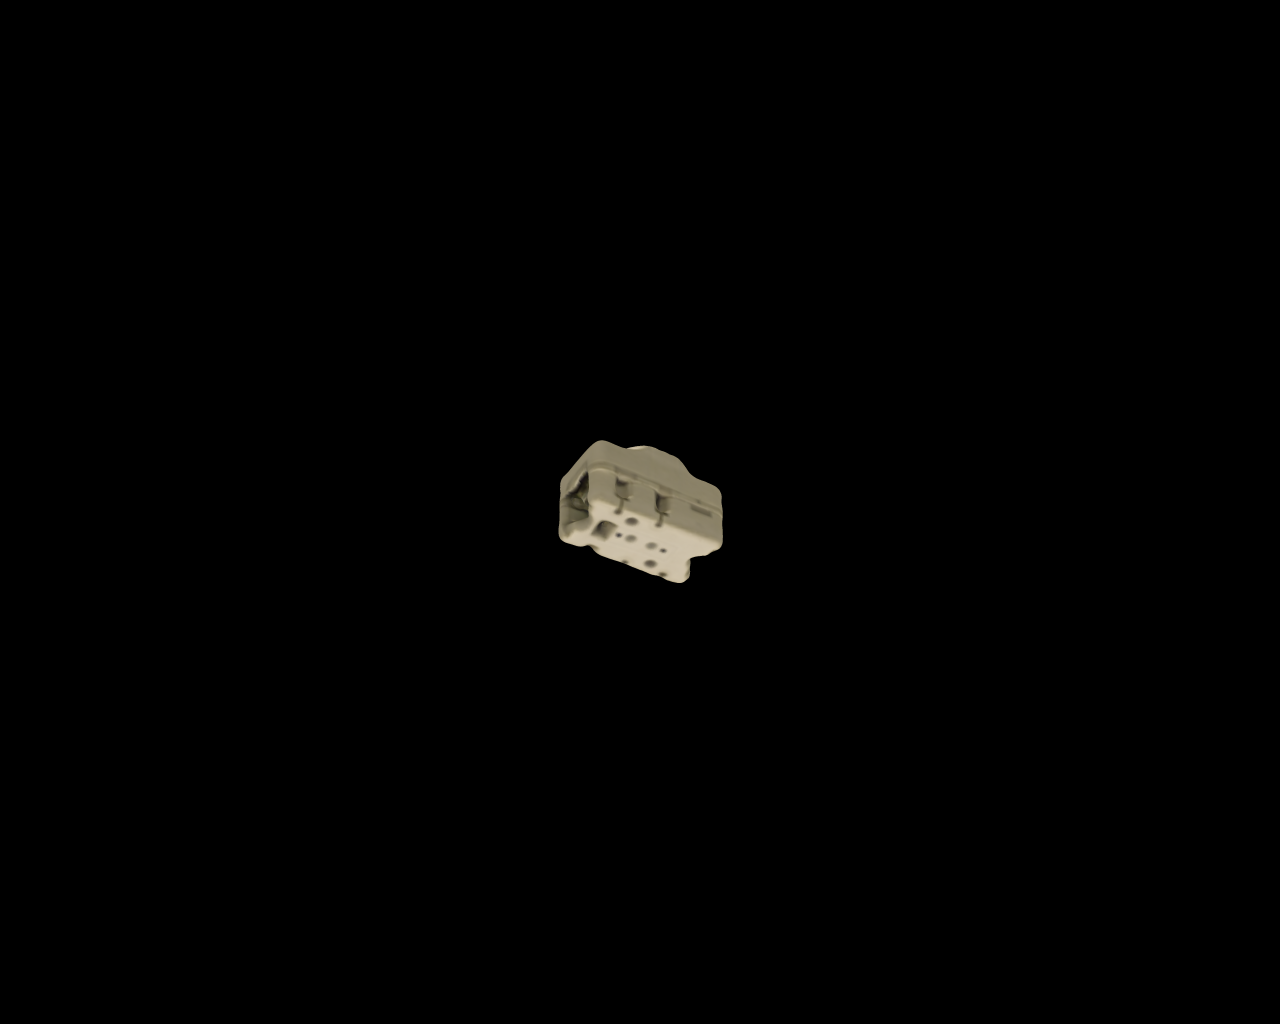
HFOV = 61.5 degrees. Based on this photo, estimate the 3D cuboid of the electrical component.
[{"bbox_3d":[0.001,-0.003,0.650,0.089,0.056,0.050,21,-45,-24],"label":"electrical component"}]
